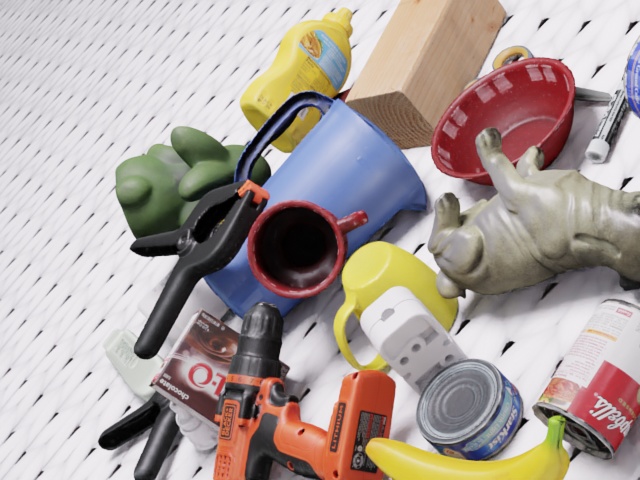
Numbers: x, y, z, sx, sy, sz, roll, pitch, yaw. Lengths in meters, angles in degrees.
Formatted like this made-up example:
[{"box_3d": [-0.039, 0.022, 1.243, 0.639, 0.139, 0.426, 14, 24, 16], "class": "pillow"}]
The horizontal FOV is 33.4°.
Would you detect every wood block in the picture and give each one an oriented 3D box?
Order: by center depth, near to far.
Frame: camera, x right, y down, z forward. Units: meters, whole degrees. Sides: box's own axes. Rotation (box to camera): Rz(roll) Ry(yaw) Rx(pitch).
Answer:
[{"box_3d": [0.124, -0.212, 1.232, 0.091, 0.090, 0.206, -3, 51, 47], "class": "wood block"}]

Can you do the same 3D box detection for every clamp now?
[{"box_3d": [-0.134, 0.005, 1.110, 0.210, 0.036, 0.164, -46, 38, 21], "class": "clamp"}, {"box_3d": [-0.169, 0.181, 1.157, 0.120, 0.039, 0.171, 13, 57, 47], "class": "clamp"}]

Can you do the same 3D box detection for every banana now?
[{"box_3d": [0.120, 0.177, 0.828, 0.198, 0.069, 0.037, -18, -3, 43], "class": "banana"}]

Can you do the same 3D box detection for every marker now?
[{"box_3d": [0.285, -0.125, 1.025, 0.020, 0.020, 0.121, 1, 54, 48], "class": "marker"}]

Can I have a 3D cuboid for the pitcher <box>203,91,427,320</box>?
[{"box_3d": [-0.020, -0.030, 1.139, 0.243, 0.144, 0.149, -45, 39, 5], "class": "pitcher"}]

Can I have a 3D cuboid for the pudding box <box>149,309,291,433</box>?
[{"box_3d": [-0.099, 0.137, 1.063, 0.090, 0.113, 0.039, -59, 7, -22], "class": "pudding box"}]

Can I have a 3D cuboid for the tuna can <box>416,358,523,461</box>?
[{"box_3d": [0.123, 0.142, 0.888, 0.086, 0.033, 0.086, -29, 36, 23], "class": "tuna can"}]

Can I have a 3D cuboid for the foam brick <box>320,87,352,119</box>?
[{"box_3d": [0.028, -0.144, 1.294, 0.078, 0.053, 0.051, -17, 41, 36], "class": "foam brick"}]

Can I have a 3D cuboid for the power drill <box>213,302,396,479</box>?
[{"box_3d": [-0.018, 0.149, 0.969, 0.188, 0.057, 0.184, -2, 77, 47], "class": "power drill"}]

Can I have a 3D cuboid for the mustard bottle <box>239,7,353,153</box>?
[{"box_3d": [-0.013, -0.202, 1.264, 0.058, 0.096, 0.191, 3, 55, 51], "class": "mustard bottle"}]

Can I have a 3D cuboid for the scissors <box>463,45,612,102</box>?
[{"box_3d": [0.239, -0.176, 1.135, 0.202, 0.016, 0.096, 2, 54, 48], "class": "scissors"}]

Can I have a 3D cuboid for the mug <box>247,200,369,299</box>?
[{"box_3d": [-0.007, 0.001, 1.033, 0.117, 0.093, 0.081, -29, -2, 9], "class": "mug"}]

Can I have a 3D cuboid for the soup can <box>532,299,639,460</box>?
[{"box_3d": [0.215, 0.103, 0.801, 0.102, 0.068, 0.069, -53, 34, -15], "class": "soup can"}]

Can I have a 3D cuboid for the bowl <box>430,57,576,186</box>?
[{"box_3d": [0.193, -0.107, 1.071, 0.162, 0.055, 0.162, -28, 36, 23], "class": "bowl"}]

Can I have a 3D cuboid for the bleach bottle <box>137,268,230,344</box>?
[{"box_3d": [-0.098, 0.015, 1.244, 0.250, 0.068, 0.103, -47, 31, -8], "class": "bleach bottle"}]

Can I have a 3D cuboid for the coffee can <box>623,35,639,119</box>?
[{"box_3d": [0.340, -0.129, 0.893, 0.103, 0.102, 0.140, -46, 33, -3], "class": "coffee can"}]
